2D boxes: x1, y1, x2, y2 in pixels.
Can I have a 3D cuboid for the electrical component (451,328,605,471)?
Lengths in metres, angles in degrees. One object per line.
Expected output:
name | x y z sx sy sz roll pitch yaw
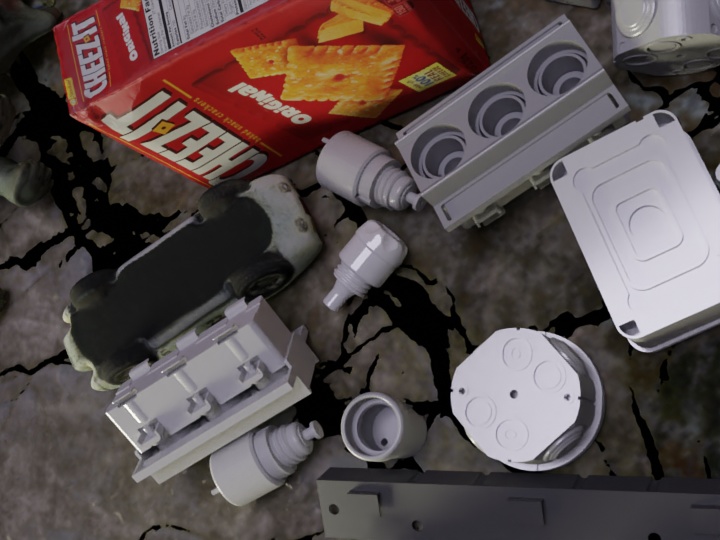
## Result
electrical component | 0.094 0.072 0.609 0.080 0.051 0.080 -6 77 24

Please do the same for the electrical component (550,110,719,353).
electrical component | 0.163 -0.020 0.592 0.078 0.057 0.113 -27 69 18

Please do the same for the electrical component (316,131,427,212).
electrical component | 0.008 -0.059 0.684 0.078 0.040 0.040 30 92 28

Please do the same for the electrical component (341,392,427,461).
electrical component | 0.016 0.095 0.644 0.040 0.046 0.040 -6 77 24

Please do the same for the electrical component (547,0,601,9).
electrical component | 0.137 -0.190 0.627 0.076 0.083 0.047 18 87 27

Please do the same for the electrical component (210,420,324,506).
electrical component | -0.058 0.117 0.677 0.078 0.040 0.040 -31 68 16

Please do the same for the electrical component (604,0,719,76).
electrical component | 0.178 -0.143 0.601 0.080 0.080 0.051 -4 82 25

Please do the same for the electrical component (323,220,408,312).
electrical component | 0.000 0.000 0.679 0.035 0.035 0.061 44 101 26

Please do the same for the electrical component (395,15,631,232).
electrical component | 0.092 -0.081 0.632 0.121 0.063 0.078 -34 55 15

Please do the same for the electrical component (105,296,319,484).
electrical component | -0.095 0.074 0.682 0.121 0.078 0.063 -32 107 16

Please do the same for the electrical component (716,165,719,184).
electrical component | 0.239 -0.035 0.561 0.089 0.056 0.050 43 98 26
